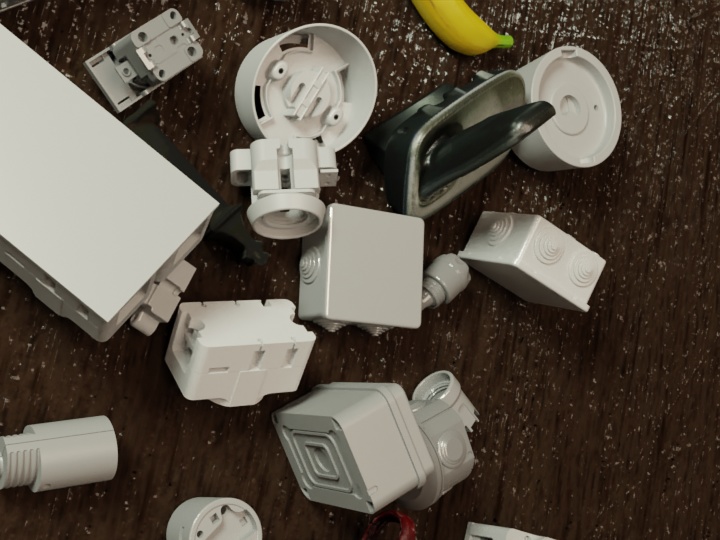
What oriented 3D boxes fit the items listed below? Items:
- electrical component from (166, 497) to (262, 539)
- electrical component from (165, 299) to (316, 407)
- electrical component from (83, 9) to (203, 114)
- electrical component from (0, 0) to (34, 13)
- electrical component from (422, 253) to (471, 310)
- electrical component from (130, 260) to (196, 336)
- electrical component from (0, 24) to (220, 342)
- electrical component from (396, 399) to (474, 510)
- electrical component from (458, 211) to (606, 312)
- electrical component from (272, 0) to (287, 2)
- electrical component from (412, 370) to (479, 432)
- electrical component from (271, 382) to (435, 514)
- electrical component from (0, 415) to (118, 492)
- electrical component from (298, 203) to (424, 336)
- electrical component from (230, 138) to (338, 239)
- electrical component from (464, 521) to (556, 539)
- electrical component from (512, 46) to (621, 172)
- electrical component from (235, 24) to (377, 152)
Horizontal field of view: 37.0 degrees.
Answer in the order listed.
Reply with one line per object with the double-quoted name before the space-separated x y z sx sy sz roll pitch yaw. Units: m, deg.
"electrical component" -0.104 0.186 0.753 0.055 0.047 0.055 4 82 -33
"electrical component" -0.086 0.059 0.763 0.089 0.050 0.055 -1 126 -33
"electrical component" -0.147 -0.151 0.756 0.081 0.064 0.042 -42 106 -29
"electrical component" -0.219 -0.246 0.723 0.186 0.060 0.105 -33 102 -32
"electrical component" 0.062 0.015 0.890 0.061 0.035 0.035 -42 107 -26
"electrical component" -0.153 0.003 0.745 0.055 0.048 0.066 38 66 -32
"electrical component" -0.199 -0.054 0.683 0.186 0.060 0.105 39 63 0
"electrical component" 0.045 0.141 0.837 0.051 0.080 0.080 -22 96 -38
"electrical component" 0.146 -0.009 0.910 0.100 0.100 0.048 31 81 -26
"electrical component" -0.061 -0.249 0.816 0.047 0.077 0.065 -3 86 -33
"electrical component" 0.072 0.112 0.882 0.046 0.040 0.040 51 61 -24
"electrical component" -0.006 0.126 0.785 0.057 0.113 0.078 -26 98 -29
"electrical component" -0.204 0.121 0.698 0.081 0.043 0.043 -3 86 -33
"electrical component" 0.000 0.000 0.842 0.100 0.048 0.099 8 80 -32
"electrical component" -0.055 -0.059 0.794 0.078 0.058 0.057 -2 67 -8
"electrical component" 0.125 0.293 0.880 0.089 0.062 0.150 23 72 -29
"electrical component" 0.175 -0.140 0.966 0.108 0.060 0.108 4 82 -33
"electrical component" -0.043 -0.135 0.817 0.099 0.064 0.099 -5 100 -32
